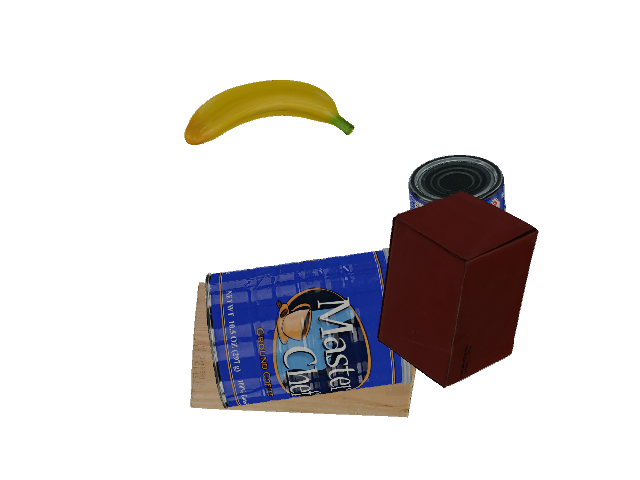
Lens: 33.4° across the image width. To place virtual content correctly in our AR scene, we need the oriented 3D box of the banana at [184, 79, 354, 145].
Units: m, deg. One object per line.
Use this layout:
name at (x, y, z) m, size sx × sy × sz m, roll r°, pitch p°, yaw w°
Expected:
banana at (-0.058, -0.135, 1.097) m, size 0.197 × 0.037 × 0.070 m, roll -9°, pitch 48°, yaw -31°

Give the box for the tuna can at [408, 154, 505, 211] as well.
tuna can at (0.121, -0.042, 0.951) m, size 0.086 × 0.034 × 0.086 m, roll -6°, pitch 34°, yaw 4°

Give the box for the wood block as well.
wood block at (-0.018, 0.105, 1.021) m, size 0.206 × 0.090 × 0.091 m, roll 3°, pitch 28°, yaw -5°

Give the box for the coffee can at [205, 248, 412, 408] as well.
coffee can at (-0.009, 0.065, 0.799) m, size 0.140 × 0.103 × 0.103 m, roll -8°, pitch 0°, yaw 0°

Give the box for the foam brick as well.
foam brick at (0.067, 0.023, 0.535) m, size 0.052 × 0.078 × 0.051 m, roll -20°, pitch 40°, yaw -35°
